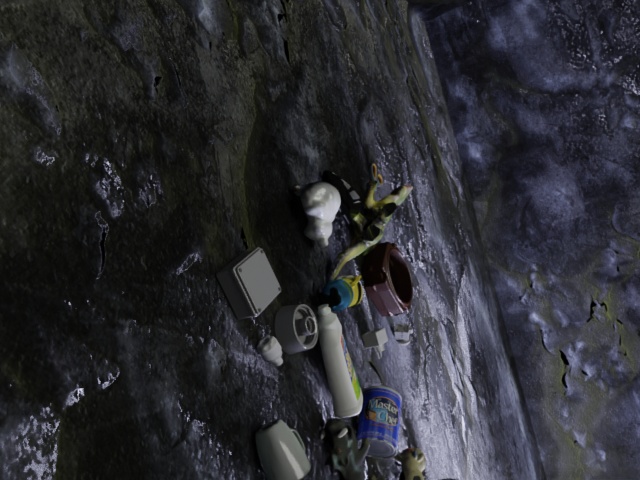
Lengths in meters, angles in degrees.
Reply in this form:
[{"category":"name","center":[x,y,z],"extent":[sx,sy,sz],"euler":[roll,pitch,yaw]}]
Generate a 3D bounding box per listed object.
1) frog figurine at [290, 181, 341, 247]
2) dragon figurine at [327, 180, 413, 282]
[{"category":"frog figurine","center":[0.004,-0.067,1.329],"extent":[0.135,0.122,0.162],"euler":[53,16,-67]},{"category":"dragon figurine","center":[0.149,-0.017,1.512],"extent":[0.414,0.123,0.238],"euler":[-54,157,-13]}]
